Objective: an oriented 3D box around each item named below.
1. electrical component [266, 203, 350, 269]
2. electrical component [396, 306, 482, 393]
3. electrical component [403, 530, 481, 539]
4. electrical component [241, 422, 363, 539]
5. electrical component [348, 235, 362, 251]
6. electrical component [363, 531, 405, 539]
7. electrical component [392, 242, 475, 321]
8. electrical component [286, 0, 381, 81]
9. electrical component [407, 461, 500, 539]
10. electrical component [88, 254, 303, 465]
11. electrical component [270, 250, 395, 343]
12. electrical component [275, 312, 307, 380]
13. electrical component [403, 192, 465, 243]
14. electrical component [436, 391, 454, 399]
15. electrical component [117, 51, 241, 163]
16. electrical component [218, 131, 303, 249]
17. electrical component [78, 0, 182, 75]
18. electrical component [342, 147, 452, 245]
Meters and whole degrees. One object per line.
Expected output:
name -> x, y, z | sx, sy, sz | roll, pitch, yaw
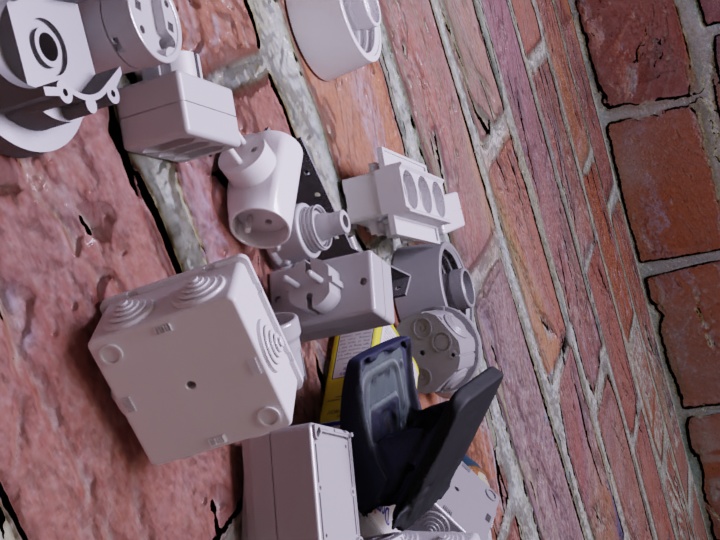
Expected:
electrical component -> -0.038, -0.029, 0.797 | 0.048, 0.062, 0.048 | -13, 90, -68
electrical component -> 0.067, 0.074, 0.984 | 0.051, 0.080, 0.080 | -2, 80, -63
electrical component -> 0.059, 0.251, 0.840 | 0.048, 0.100, 0.099 | -42, 118, -52
electrical component -> -0.040, 0.152, 0.694 | 0.062, 0.061, 0.096 | 30, 51, -62
electrical component -> 0.000, 0.000, 0.917 | 0.061, 0.035, 0.035 | 70, 22, -13
electrical component -> 0.001, 0.214, 0.737 | 0.080, 0.080, 0.051 | 1, 72, -68
electrical component -> 0.080, 0.023, 1.068 | 0.108, 0.060, 0.108 | -13, 90, -69
electrical component -> -0.016, -0.230, 0.968 | 0.108, 0.060, 0.108 | -13, 90, -69
electrical component -> 0.067, 0.196, 0.904 | 0.100, 0.048, 0.099 | 44, 26, -1
electrical component -> -0.088, 0.050, 0.581 | 0.048, 0.100, 0.099 | -88, 158, -64
electrical component -> -0.029, 0.015, 0.769 | 0.076, 0.083, 0.047 | 37, 45, -59
electrical component -> -0.058, 0.057, 0.735 | 0.040, 0.040, 0.046 | -45, 126, -65
electrical component -> 0.069, -0.073, 1.113 | 0.083, 0.047, 0.075 | -23, 100, -69
electrical component -> 0.079, 0.098, 1.047 | 0.055, 0.045, 0.045 | 39, 43, -57
electrical component -> -0.116, -0.112, 0.671 | 0.066, 0.047, 0.076 | 4, 74, -67
electrical component -> -0.074, -0.069, 0.756 | 0.079, 0.043, 0.077 | 56, 30, -43
electrical component -> -0.139, -0.142, 0.627 | 0.055, 0.047, 0.055 | -12, 90, -69
electrical component -> 0.034, -0.063, 0.998 | 0.121, 0.063, 0.078 | 7, 71, -68
